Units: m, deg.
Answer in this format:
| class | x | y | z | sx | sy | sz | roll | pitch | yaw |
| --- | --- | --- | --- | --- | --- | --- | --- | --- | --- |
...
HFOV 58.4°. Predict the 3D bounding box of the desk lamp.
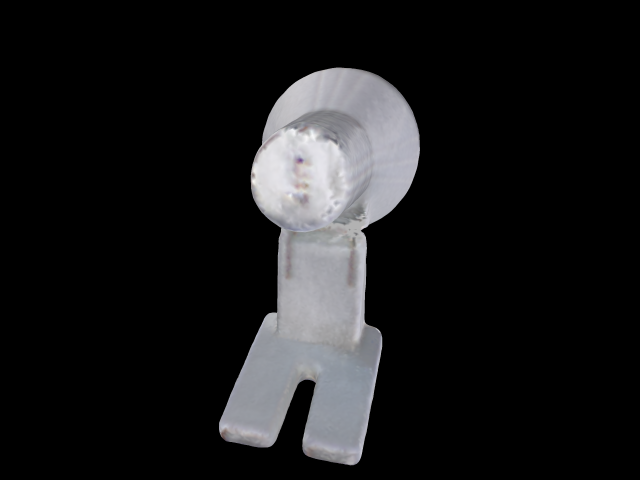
| class | x | y | z | sx | sy | sz | roll | pitch | yaw |
| --- | --- | --- | --- | --- | --- | --- | --- | --- | --- |
| desk lamp | 0.004 | 0.001 | 0.400 | 0.117 | 0.214 | 0.203 | 6 | 32 | 9 |
